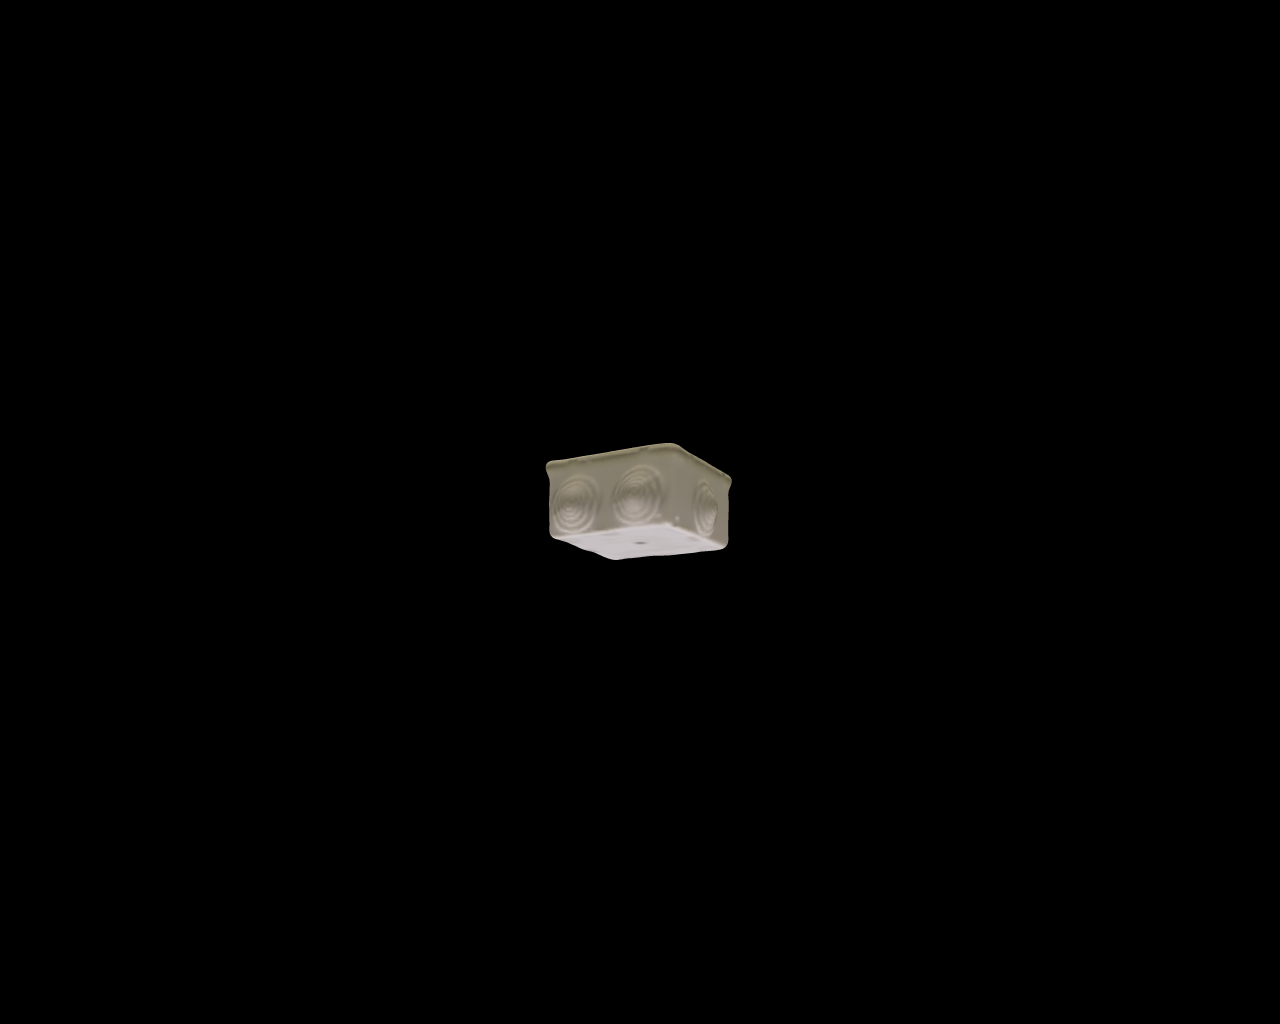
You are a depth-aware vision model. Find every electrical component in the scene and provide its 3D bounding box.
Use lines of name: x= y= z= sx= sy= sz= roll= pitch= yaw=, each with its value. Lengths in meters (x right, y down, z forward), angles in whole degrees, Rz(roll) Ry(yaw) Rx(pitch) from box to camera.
electrical component: x=0.001 y=-0.003 z=0.650 sx=0.100 sy=0.048 sz=0.099 roll=-7 pitch=-15 yaw=26
